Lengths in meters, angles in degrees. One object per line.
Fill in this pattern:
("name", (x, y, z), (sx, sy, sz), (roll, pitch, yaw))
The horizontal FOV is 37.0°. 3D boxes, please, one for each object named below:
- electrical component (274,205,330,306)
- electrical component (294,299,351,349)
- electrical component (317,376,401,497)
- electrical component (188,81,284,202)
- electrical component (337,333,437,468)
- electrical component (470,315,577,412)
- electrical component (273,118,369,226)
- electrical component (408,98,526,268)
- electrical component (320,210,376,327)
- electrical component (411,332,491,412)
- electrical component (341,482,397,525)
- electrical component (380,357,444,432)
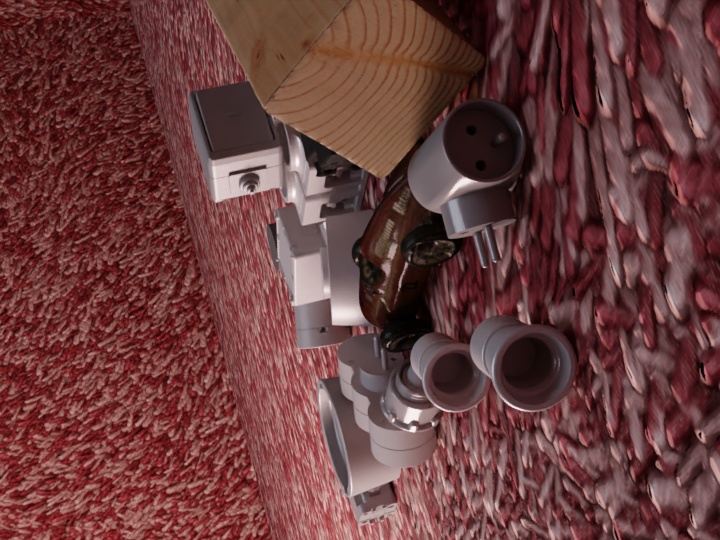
("electrical component", (-0.043, -0.013, 1.020), (0.096, 0.061, 0.061), (94, 159, -54))
("electrical component", (-0.039, 0.052, 1.090), (0.055, 0.055, 0.047), (180, 81, -78))
("electrical component", (0.005, 0.144, 0.967), (0.108, 0.060, 0.108), (167, 90, -78))
("electrical component", (-0.101, -0.105, 0.887), (0.061, 0.062, 0.096), (94, 159, -54))
("electrical component", (0.019, 0.088, 0.865), (0.138, 0.052, 0.073), (-122, 23, -57))
("electrical component", (0.082, 0.045, 0.563), (0.065, 0.044, 0.044), (-143, 41, -79))
("electrical component", (-0.050, -0.144, 0.917), (0.105, 0.060, 0.186), (105, 150, -65))
("electrical component", (0.059, -0.041, 0.562), (0.077, 0.044, 0.079), (140, 117, -77))
("electrical component", (0.000, 0.000, 0.889), (0.099, 0.064, 0.099), (176, 90, -88))
("electrical component", (0.056, 0.063, 0.701), (0.065, 0.044, 0.044), (-139, 37, -78))
("electrical component", (0.008, 0.219, 1.078), (0.081, 0.042, 0.063), (98, 154, -61))
("electrical component", (0.042, 0.083, 0.777), (0.062, 0.048, 0.048), (101, 154, -48))
